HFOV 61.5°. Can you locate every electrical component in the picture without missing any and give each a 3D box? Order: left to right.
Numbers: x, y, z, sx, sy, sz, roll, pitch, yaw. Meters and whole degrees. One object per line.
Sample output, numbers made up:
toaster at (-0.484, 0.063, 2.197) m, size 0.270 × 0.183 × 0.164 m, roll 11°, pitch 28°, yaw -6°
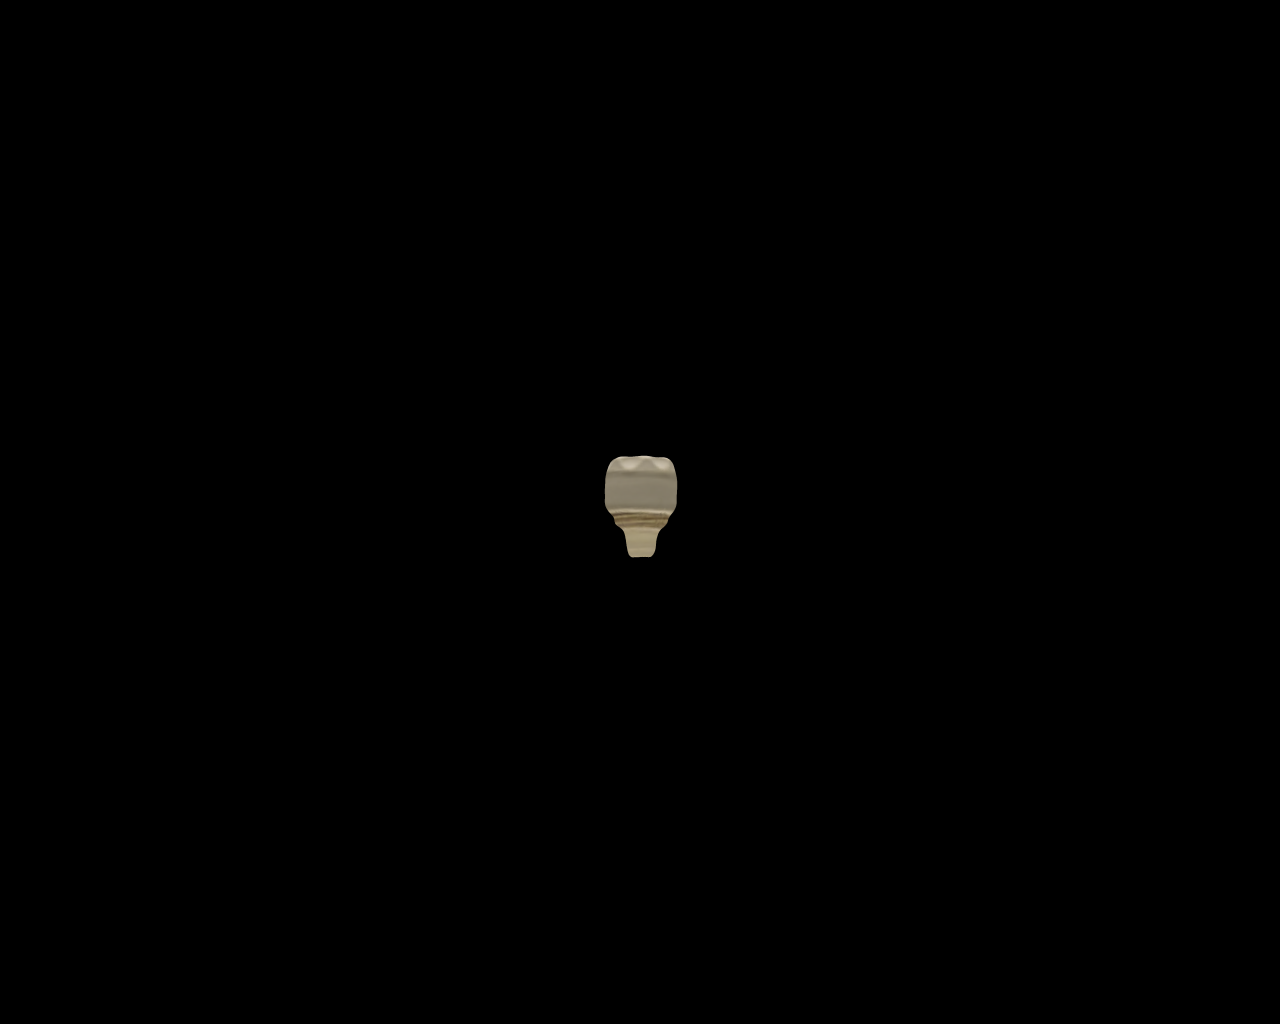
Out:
electrical component at (0.001, -0.003, 0.650) m, size 0.043 × 0.062 × 0.043 m, roll 0°, pitch -2°, yaw 0°
